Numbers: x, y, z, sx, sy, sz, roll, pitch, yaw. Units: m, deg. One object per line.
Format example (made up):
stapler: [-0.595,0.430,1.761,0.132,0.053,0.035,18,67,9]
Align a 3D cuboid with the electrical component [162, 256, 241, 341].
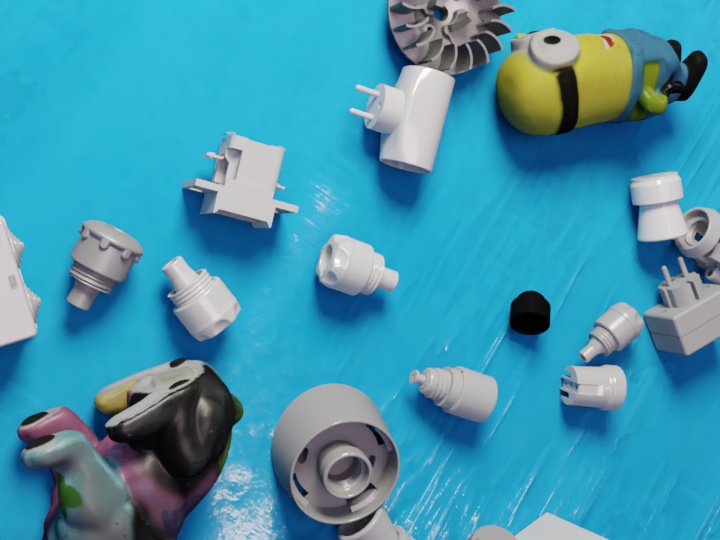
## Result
electrical component: [-0.122,0.019,0.803,0.043,0.043,0.062,-40,106,-14]

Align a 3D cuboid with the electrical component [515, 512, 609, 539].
electrical component: [0.187,0.274,0.909,0.056,0.109,0.108,-31,104,-20]

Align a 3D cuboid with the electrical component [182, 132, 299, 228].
electrical component: [-0.087,-0.067,0.811,0.081,0.042,0.063,15,87,-23]

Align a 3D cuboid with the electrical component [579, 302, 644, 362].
electrical component: [0.218,0.058,0.946,0.061,0.035,0.035,-38,106,-12]

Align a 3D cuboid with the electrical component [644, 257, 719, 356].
electrical component: [0.293,0.027,0.966,0.066,0.047,0.076,-27,102,-17]

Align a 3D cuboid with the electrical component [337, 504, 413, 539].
electrical component: [0.015,0.220,0.871,0.045,0.045,0.055,-43,108,-14]

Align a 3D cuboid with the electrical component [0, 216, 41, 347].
electrical component: [-0.276,0.016,0.738,0.100,0.048,0.099,-17,100,-19]

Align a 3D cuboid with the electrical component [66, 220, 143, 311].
electrical component: [-0.189,-0.002,0.775,0.048,0.048,0.062,28,90,-21]

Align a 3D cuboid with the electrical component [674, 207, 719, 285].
electrical component: [0.318,-0.027,0.974,0.055,0.048,0.066,25,84,-29]

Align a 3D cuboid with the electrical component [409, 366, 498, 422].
electrical component: [0.077,0.099,0.889,0.078,0.040,0.040,20,86,-22]

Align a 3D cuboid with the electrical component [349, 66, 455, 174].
electrical component: [0.029,-0.124,0.852,0.079,0.044,0.077,15,88,-22]

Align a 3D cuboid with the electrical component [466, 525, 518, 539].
electrical component: [0.082,0.247,0.861,0.138,0.073,0.052,-21,65,-39]

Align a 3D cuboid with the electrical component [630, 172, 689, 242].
electrical component: [0.264,-0.056,0.950,0.045,0.045,0.055,-13,98,-20]

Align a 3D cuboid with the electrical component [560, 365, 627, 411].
electrical component: [0.204,0.102,0.941,0.046,0.040,0.040,5,92,-16]

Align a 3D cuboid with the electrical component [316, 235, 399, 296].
electrical component: [0.000,0.000,0.850,0.062,0.043,0.043,20,86,-23]

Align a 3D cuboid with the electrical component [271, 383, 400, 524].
electrical component: [-0.018,0.148,0.855,0.099,0.064,0.099,-6,109,-17]
